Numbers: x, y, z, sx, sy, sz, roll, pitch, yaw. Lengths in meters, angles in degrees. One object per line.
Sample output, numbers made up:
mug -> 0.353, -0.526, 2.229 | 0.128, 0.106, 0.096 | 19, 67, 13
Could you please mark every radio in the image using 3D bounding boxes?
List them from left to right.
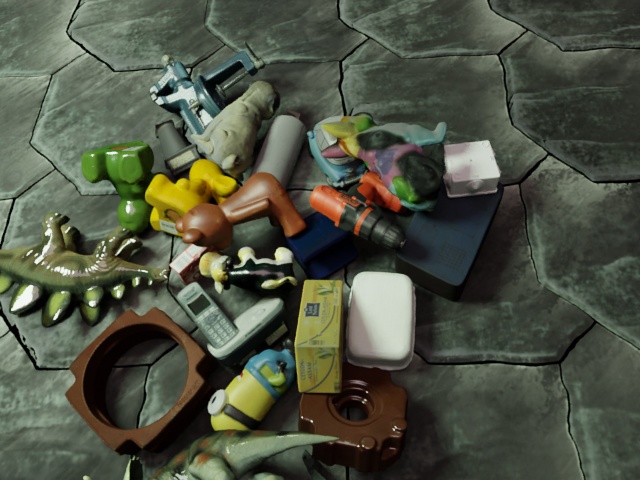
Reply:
radio -> 0.234, -0.018, 0.978 | 0.131, 0.073, 0.229 | 23, 65, 17

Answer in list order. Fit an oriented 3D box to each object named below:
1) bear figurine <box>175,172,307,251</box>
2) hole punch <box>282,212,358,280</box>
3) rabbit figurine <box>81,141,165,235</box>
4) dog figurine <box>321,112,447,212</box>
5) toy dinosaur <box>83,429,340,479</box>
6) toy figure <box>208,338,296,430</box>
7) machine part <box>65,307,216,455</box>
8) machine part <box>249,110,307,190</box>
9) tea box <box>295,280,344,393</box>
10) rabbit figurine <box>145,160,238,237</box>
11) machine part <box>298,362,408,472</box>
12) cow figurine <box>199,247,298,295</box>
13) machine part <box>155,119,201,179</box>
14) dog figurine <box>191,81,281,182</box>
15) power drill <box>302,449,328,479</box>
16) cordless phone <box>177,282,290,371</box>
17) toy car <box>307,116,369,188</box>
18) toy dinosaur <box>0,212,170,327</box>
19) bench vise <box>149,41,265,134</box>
bear figurine -> -0.144, -0.030, 0.947 | 0.196, 0.131, 0.120 | -37, 27, -14
hole punch -> -0.002, -0.003, 0.984 | 0.142, 0.092, 0.116 | -33, 61, -8
rabbit figurine -> -0.371, -0.099, 1.043 | 0.121, 0.170, 0.159 | -1, 21, 3
dog figurine -> 0.105, -0.146, 0.947 | 0.219, 0.108, 0.191 | 8, 56, 7
toy dinosaur -> -0.172, 0.341, 0.762 | 0.405, 0.131, 0.192 | -28, 33, -9
toy figure -> -0.100, 0.241, 0.866 | 0.180, 0.082, 0.089 | -40, 65, -18
machine part -> -0.289, 0.230, 0.886 | 0.201, 0.087, 0.201 | 36, 69, 21
machine part -> -0.084, -0.164, 1.081 | 0.079, 0.079, 0.243 | 13, 63, 12
tea box -> 0.003, 0.148, 0.855 | 0.068, 0.098, 0.170 | -1, 28, 3
rabbit figurine -> -0.234, -0.096, 1.041 | 0.163, 0.121, 0.173 | 9, 44, 12
machine part -> 0.051, 0.261, 0.815 | 0.179, 0.056, 0.179 | 1, 32, -1
cow figurine -> -0.123, 0.059, 0.916 | 0.167, 0.068, 0.098 | 1, 22, -8
machine part -> -0.308, -0.198, 1.142 | 0.084, 0.039, 0.139 | -35, 66, -3
dog figurine -> -0.141, -0.224, 1.047 | 0.190, 0.121, 0.173 | -46, 45, 2
power drill -> -0.058, 0.409, 0.772 | 0.232, 0.085, 0.207 | 32, 65, 25
cordless phone -> -0.152, 0.121, 0.934 | 0.146, 0.088, 0.184 | -39, 62, -15
toy car -> 0.035, -0.189, 1.070 | 0.109, 0.102, 0.162 | -18, 60, -3
toy dinosaur -> -0.494, 0.054, 0.990 | 0.472, 0.105, 0.198 | 7, 66, 14
bench vise -> -0.232, -0.331, 1.148 | 0.241, 0.128, 0.224 | -32, 71, 8
